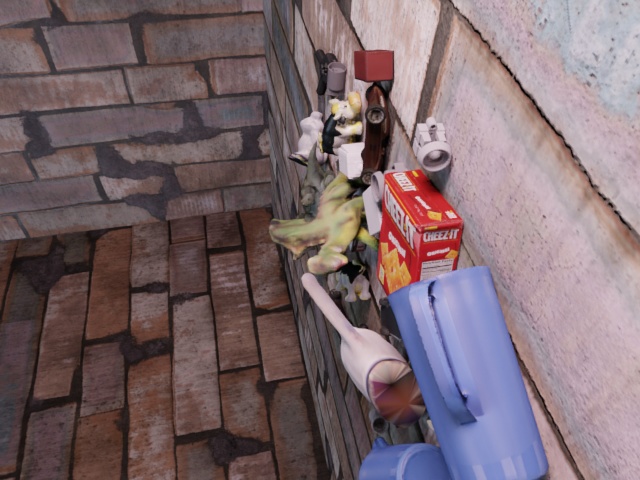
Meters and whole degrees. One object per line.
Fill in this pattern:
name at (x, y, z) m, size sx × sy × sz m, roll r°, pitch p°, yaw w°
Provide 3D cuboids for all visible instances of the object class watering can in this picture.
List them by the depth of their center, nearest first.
watering can at (0.088, 0.221, 0.992) m, size 0.343 × 0.104 × 0.226 m, roll 53°, pitch 174°, yaw -23°

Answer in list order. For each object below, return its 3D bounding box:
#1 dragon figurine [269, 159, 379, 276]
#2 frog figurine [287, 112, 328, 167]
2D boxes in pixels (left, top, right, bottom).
dragon figurine at (0.003, -0.057, 1.137) m, size 0.419 × 0.243 × 0.119 m, roll -115°, pitch 15°, yaw -53°
frog figurine at (-0.018, -0.300, 1.553) m, size 0.160 × 0.123 × 0.137 m, roll -62°, pitch -1°, yaw -3°
